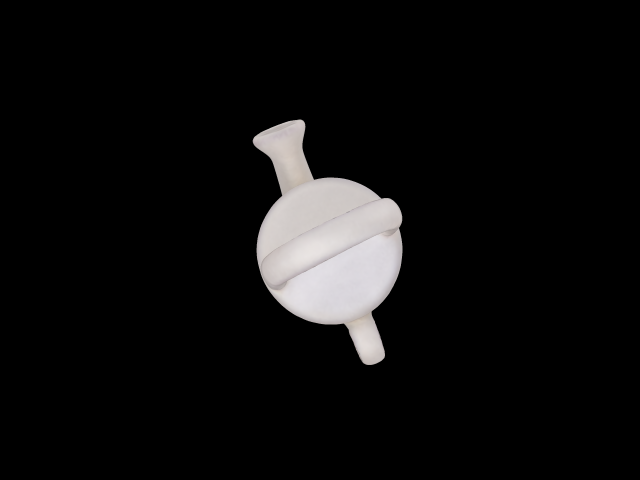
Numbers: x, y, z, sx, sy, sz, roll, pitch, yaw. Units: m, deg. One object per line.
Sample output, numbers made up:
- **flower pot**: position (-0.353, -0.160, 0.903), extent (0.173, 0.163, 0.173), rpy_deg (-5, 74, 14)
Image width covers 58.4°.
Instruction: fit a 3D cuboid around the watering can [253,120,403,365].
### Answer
- **watering can**: position (0.002, 0.002, 0.400), extent (0.173, 0.194, 0.101), rpy_deg (44, 85, 6)
